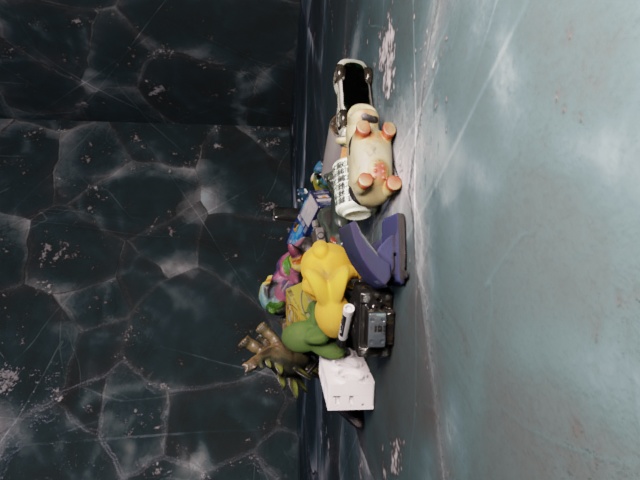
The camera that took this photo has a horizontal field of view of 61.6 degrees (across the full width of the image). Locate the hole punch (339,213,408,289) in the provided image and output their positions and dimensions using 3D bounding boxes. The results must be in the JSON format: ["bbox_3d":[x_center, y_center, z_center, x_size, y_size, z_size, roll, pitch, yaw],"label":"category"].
[{"bbox_3d":[0.083,0.020,0.846,0.142,0.092,0.115,152,115,-79],"label":"hole punch"}]

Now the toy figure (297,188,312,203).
[{"bbox_3d":[-0.004,-0.079,1.442,0.154,0.064,0.058,55,-150,9],"label":"toy figure"}]

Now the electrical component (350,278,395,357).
[{"bbox_3d":[0.087,0.133,0.918,0.134,0.058,0.114,-128,37,-80],"label":"electrical component"}]

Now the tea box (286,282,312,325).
[{"bbox_3d":[-0.034,0.183,1.282,0.098,0.068,0.169,59,159,29],"label":"tea box"}]

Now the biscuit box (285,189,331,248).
[{"bbox_3d":[-0.024,-0.039,1.383,0.059,0.063,0.202,59,142,29],"label":"biscuit box"}]

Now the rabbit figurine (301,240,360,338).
[{"bbox_3d":[0.025,0.095,1.020,0.162,0.122,0.173,87,179,-60],"label":"rabbit figurine"}]

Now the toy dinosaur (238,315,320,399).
[{"bbox_3d":[-0.075,0.300,1.386,0.198,0.105,0.471,53,-165,13],"label":"toy dinosaur"}]

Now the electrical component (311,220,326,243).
[{"bbox_3d":[-0.002,-0.004,1.204,0.063,0.021,0.094,122,140,-73],"label":"electrical component"}]

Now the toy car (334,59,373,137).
[{"bbox_3d":[0.067,-0.269,1.037,0.056,0.073,0.202,110,160,-61],"label":"toy car"}]

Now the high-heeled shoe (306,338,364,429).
[{"bbox_3d":[0.064,0.304,1.211,0.249,0.145,0.086,38,168,48],"label":"high-heeled shoe"}]

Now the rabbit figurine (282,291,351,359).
[{"bbox_3d":[0.005,0.184,1.124,0.121,0.170,0.159,57,173,-31],"label":"rabbit figurine"}]

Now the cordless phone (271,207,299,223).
[{"bbox_3d":[-0.044,-0.043,1.512,0.088,0.184,0.147,106,164,-52],"label":"cordless phone"}]

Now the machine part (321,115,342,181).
[{"bbox_3d":[0.049,-0.194,1.179,0.243,0.079,0.079,101,167,-58],"label":"machine part"}]

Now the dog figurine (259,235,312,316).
[{"bbox_3d":[-0.067,0.083,1.310,0.191,0.108,0.219,-53,-4,-22],"label":"dog figurine"}]

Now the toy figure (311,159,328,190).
[{"bbox_3d":[0.018,-0.163,1.434,0.180,0.082,0.089,131,142,-76],"label":"toy figure"}]

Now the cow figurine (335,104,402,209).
[{"bbox_3d":[0.080,-0.145,0.908,0.127,0.085,0.195,118,151,-64],"label":"cow figurine"}]

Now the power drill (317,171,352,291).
[{"bbox_3d":[0.053,-0.032,1.167,0.232,0.086,0.207,-112,14,-49],"label":"power drill"}]
